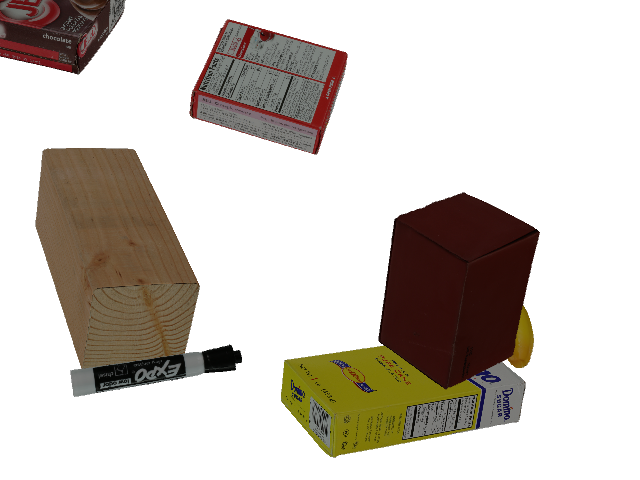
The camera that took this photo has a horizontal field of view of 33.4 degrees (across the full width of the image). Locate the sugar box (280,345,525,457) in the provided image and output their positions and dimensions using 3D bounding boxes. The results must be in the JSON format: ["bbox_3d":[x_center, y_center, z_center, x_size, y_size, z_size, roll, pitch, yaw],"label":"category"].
[{"bbox_3d":[0.067,0.121,0.863,0.176,0.048,0.093,-8,26,-26],"label":"sugar box"}]

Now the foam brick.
[{"bbox_3d":[0.068,0.024,0.535,0.052,0.078,0.051,-19,39,-35],"label":"foam brick"}]

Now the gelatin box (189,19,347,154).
[{"bbox_3d":[-0.034,-0.103,0.708,0.089,0.073,0.030,16,-36,2],"label":"gelatin box"}]

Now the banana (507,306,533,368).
[{"bbox_3d":[0.170,0.068,1.118,0.069,0.037,0.198,-36,39,-13],"label":"banana"}]

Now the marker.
[{"bbox_3d":[-0.116,0.092,0.759,0.121,0.020,0.020,-8,2,-14],"label":"marker"}]

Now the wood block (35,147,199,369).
[{"bbox_3d":[-0.184,0.010,0.940,0.090,0.091,0.206,-2,37,-27],"label":"wood block"}]

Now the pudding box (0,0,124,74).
[{"bbox_3d":[-0.207,-0.176,0.816,0.090,0.039,0.113,14,37,2],"label":"pudding box"}]
